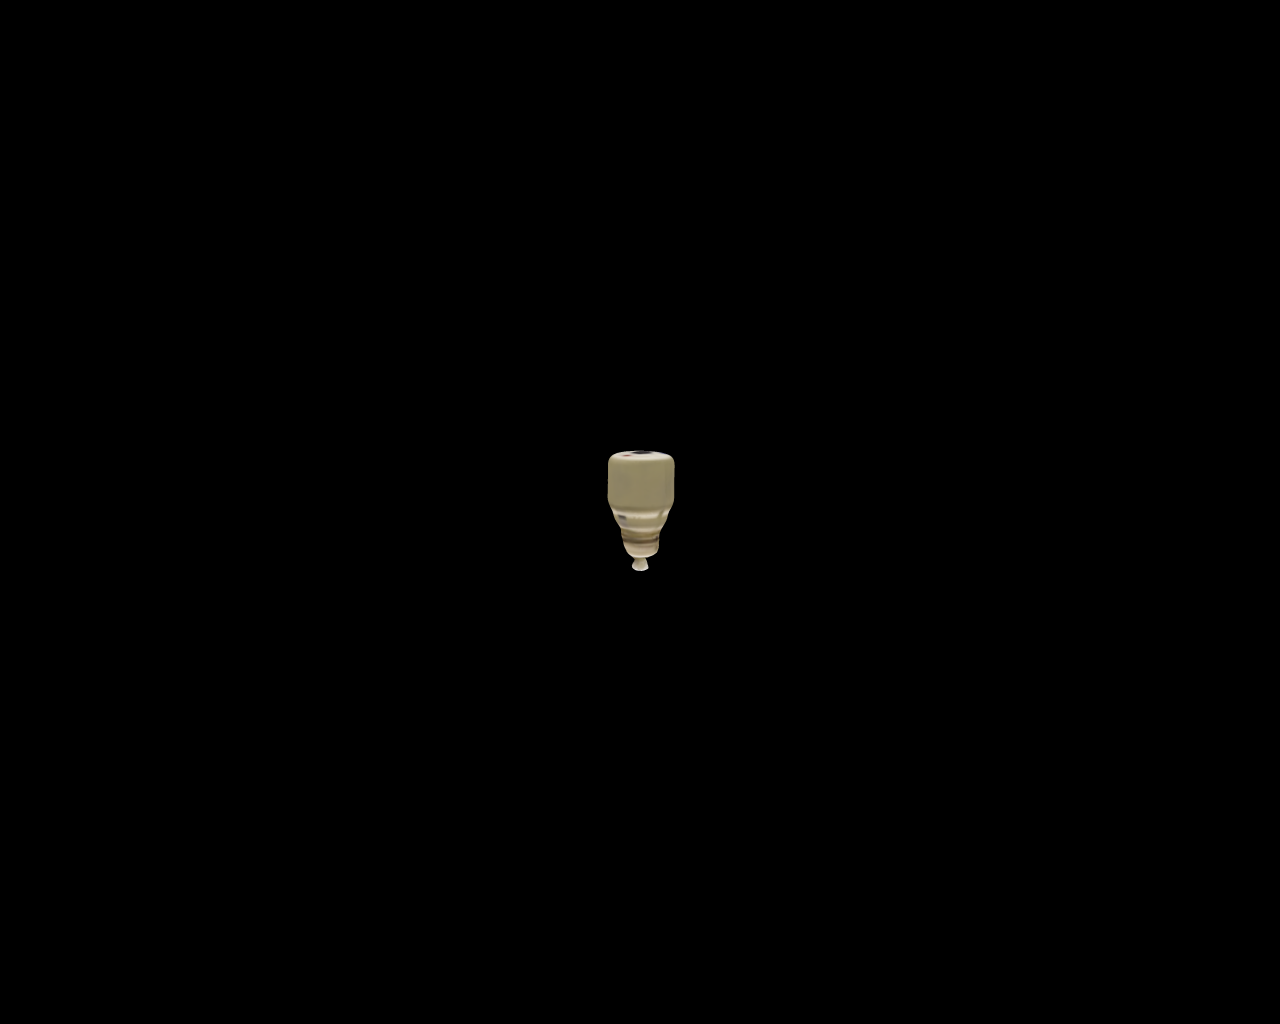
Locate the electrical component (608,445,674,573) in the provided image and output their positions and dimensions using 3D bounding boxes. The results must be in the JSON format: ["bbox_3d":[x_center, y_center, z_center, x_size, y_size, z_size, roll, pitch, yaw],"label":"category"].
[{"bbox_3d":[0.001,-0.003,0.650,0.040,0.078,0.040,0,11,0],"label":"electrical component"}]
